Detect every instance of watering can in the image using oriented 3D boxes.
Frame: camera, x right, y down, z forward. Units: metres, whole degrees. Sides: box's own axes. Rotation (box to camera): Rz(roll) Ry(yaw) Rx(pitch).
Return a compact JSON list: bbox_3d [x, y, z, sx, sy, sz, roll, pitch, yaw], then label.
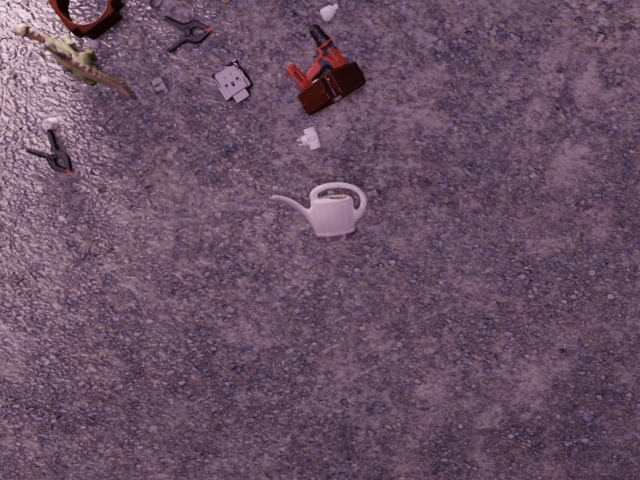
[{"bbox_3d":[0.006,-0.096,1.909,0.347,0.105,0.222,-7,104,2],"label":"watering can"}]

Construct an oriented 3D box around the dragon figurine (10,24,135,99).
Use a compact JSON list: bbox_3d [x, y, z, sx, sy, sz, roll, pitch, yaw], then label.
[{"bbox_3d":[-0.835,-0.603,1.735,0.409,0.245,0.121,30,99,-5],"label":"dragon figurine"}]
